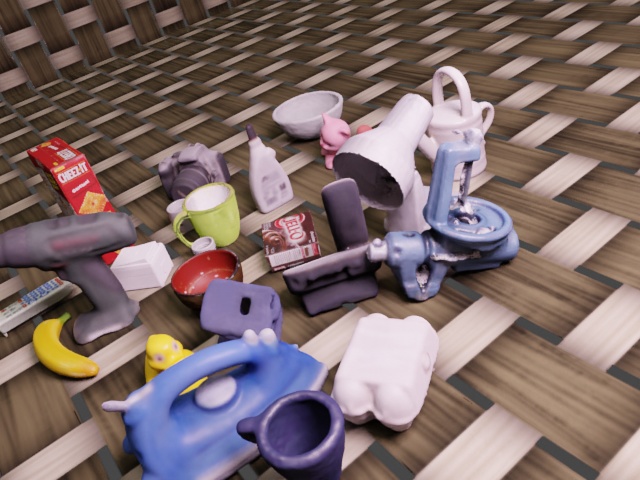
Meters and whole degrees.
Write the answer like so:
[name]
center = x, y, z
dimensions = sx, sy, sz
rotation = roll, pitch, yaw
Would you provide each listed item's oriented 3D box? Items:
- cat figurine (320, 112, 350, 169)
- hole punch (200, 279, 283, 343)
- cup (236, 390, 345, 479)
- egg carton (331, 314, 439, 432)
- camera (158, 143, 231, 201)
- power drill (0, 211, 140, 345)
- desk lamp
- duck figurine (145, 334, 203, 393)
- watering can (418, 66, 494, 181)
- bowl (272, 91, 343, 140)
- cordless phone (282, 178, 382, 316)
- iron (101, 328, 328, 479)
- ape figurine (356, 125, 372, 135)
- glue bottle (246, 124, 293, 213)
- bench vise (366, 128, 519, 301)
[cat figurine]
center = 0.028, -0.215, 1.179
dimensions = 0.067, 0.118, 0.127
rotation = -18, 34, -2
[hole punch]
center = -0.107, 0.104, 0.802
dimensions = 0.101, 0.091, 0.108
rotation = -12, 34, 7
[cup]
center = -0.024, 0.220, 0.598
dimensions = 0.117, 0.095, 0.092
rotation = -4, 36, 18
[egg carton]
center = 0.080, 0.152, 0.676
dimensions = 0.107, 0.069, 0.150
rotation = 1, 37, 24
[camera]
center = -0.280, -0.134, 1.206
dimensions = 0.143, 0.101, 0.137
rotation = -6, 35, 15
[power drill]
center = -0.380, 0.055, 0.881
dimensions = 0.230, 0.209, 0.075
rotation = -24, 35, -11
[desk lamp]
center = 0.127, -0.102, 0.890
dimensions = 0.117, 0.214, 0.204
rotation = 15, 45, 38
[duck figurine]
center = -0.205, 0.161, 0.767
dimensions = 0.104, 0.086, 0.078
rotation = 21, 49, 42
[watering can]
center = 0.232, -0.208, 1.015
dimensions = 0.100, 0.194, 0.173
rotation = 20, 48, 41
[bowl]
center = -0.021, -0.280, 1.330
dimensions = 0.167, 0.075, 0.167
rotation = -11, 34, 8
[cordless phone]
center = 0.007, 0.003, 0.815
dimensions = 0.147, 0.185, 0.094
rotation = -20, 34, -6
[iron]
center = -0.113, 0.173, 0.662
dimensions = 0.259, 0.142, 0.118
rotation = -30, 36, -19
[ape figurine]
center = 0.093, -0.182, 1.127
dimensions = 0.078, 0.092, 0.075
rotation = -34, 38, -24
[glue bottle]
center = -0.107, -0.139, 1.076
dimensions = 0.078, 0.173, 0.037
rotation = -31, 37, -20
[bench vise]
center = 0.166, -0.027, 0.761
dimensions = 0.208, 0.220, 0.121
rotation = -29, 36, -17
